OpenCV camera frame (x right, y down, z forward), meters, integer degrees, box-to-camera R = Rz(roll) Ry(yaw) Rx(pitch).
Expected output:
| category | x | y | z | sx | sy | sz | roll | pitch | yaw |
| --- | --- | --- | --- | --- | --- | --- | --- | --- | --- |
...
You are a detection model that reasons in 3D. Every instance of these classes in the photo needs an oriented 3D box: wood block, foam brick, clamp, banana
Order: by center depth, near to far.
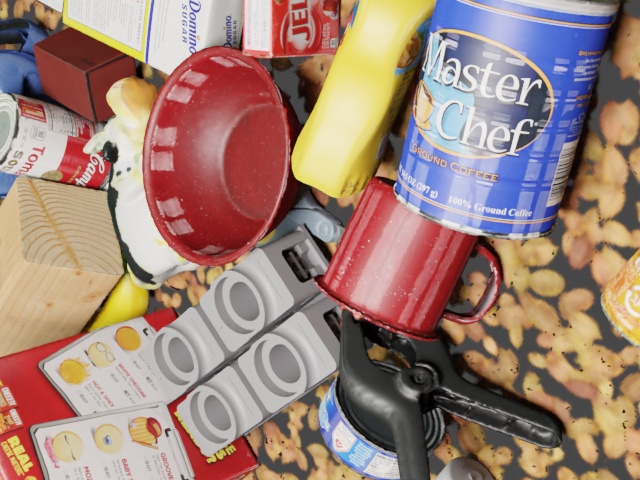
| category | x | y | z | sx | sy | sz | roll | pitch | yaw |
| --- | --- | --- | --- | --- | --- | --- | --- | --- | --- |
| clamp | 0.077 | 0.102 | 0.717 | 0.171 | 0.120 | 0.039 | 58 | 152 | 34 |
| foam brick | -0.201 | -0.144 | 0.920 | 0.078 | 0.052 | 0.051 | 31 | 140 | 34 |
| wood block | -0.265 | 0.047 | 0.961 | 0.206 | 0.090 | 0.091 | -47 | 45 | 39 |
| banana | -0.208 | 0.072 | 0.996 | 0.198 | 0.037 | 0.069 | -32 | 69 | 44 |

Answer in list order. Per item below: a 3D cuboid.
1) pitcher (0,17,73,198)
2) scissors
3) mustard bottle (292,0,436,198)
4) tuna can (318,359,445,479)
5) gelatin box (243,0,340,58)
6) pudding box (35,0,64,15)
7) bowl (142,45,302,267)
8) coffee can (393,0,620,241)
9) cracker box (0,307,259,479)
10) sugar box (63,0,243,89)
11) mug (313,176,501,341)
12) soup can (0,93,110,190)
| category | x | y | z | sx | sy | sz | roll | pitch | yaw |
| --- | --- | --- | --- | --- | --- | --- | --- | --- | --- |
| pitcher | -0.354 | -0.124 | 1.034 | 0.243 | 0.149 | 0.145 | 8 | 121 | 44 |
| scissors | -0.005 | 0.001 | 0.812 | 0.202 | 0.016 | 0.096 | 47 | 128 | 24 |
| mustard bottle | 0.041 | -0.126 | 0.687 | 0.058 | 0.096 | 0.192 | 27 | 119 | 7 |
| tuna can | 0.042 | 0.127 | 0.751 | 0.086 | 0.085 | 0.034 | 47 | 128 | 24 |
| gelatin box | -0.019 | -0.173 | 0.744 | 0.030 | 0.073 | 0.089 | 12 | 107 | 39 |
| pudding box | -0.240 | -0.258 | 0.948 | 0.114 | 0.039 | 0.090 | 32 | 120 | 35 |
| bowl | -0.063 | -0.060 | 0.795 | 0.162 | 0.055 | 0.162 | -2 | 87 | 43 |
| coffee can | 0.107 | -0.084 | 0.632 | 0.103 | 0.102 | 0.140 | 27 | 117 | 35 |
| cracker box | -0.179 | 0.162 | 0.871 | 0.072 | 0.213 | 0.164 | -44 | 70 | 41 |
| sugar box | -0.136 | -0.195 | 0.865 | 0.176 | 0.048 | 0.093 | 29 | 119 | 31 |
| mug | 0.065 | 0.014 | 0.705 | 0.117 | 0.093 | 0.081 | 24 | 100 | -6 |
| soup can | -0.237 | -0.084 | 0.931 | 0.069 | 0.102 | 0.068 | -14 | 70 | 43 |
